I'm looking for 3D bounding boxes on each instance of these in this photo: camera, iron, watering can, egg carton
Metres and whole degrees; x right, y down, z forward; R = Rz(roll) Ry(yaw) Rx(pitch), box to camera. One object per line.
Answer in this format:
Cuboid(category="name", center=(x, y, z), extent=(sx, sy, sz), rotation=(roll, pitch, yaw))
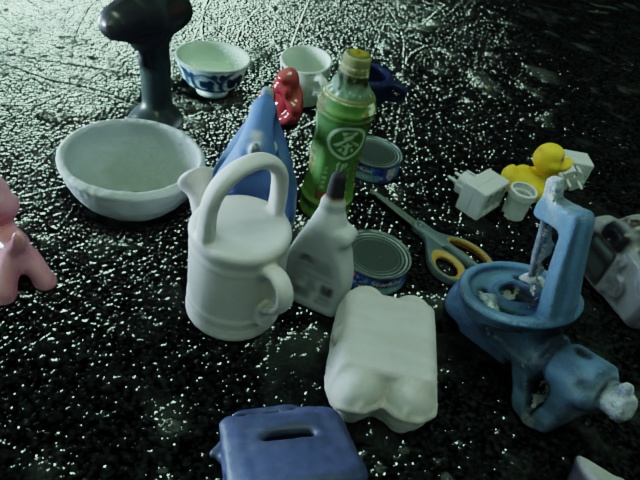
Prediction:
Cuboid(category="camera", center=(0.427, 0.026, 0.736), extent=(0.137, 0.101, 0.143), rotation=(-2, 43, -18))
Cuboid(category="iron", center=(-0.079, -0.121, 0.734), extent=(0.118, 0.141, 0.258), rotation=(8, 41, -6))
Cuboid(category="watering can", center=(-0.084, -0.004, 0.557), extent=(0.172, 0.194, 0.101), rotation=(27, 42, 16))
Cuboid(category="egg carton", center=(0.061, 0.112, 0.561), extent=(0.107, 0.069, 0.150), rotation=(12, 40, -2))

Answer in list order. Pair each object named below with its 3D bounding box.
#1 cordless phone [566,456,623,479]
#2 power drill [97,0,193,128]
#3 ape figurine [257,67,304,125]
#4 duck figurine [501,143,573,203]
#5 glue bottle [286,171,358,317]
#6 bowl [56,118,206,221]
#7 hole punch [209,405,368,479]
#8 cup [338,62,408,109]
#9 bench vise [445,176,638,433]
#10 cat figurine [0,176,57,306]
Cuboid(category="cordless phone", center=(0.281, 0.198, 0.432), extent=(0.147, 0.185, 0.094), rotation=(29, 43, 18))
Cuboid(category="power drill", center=(-0.232, -0.242, 0.779), extent=(0.075, 0.208, 0.229), rotation=(12, 40, -1))
Cuboid(category="ape figurine", center=(-0.056, -0.228, 0.902), extent=(0.076, 0.092, 0.077), rotation=(-20, 50, -33))
Cuboid(category="duck figurine", center=(0.336, -0.109, 0.877), extent=(0.104, 0.086, 0.077), rotation=(5, 41, -10))
Cuboid(category="glue bottle", center=(0.005, 0.002, 0.591), extent=(0.078, 0.173, 0.037), rotation=(25, 42, 14))
Cuboid(category="bowl", center=(-0.225, -0.074, 0.691), extent=(0.167, 0.075, 0.167), rotation=(8, 41, -6))
Cuboid(category="hole punch", center=(-0.028, 0.172, 0.450), extent=(0.109, 0.091, 0.101), rotation=(-1, 42, -16))
Cuboid(category="cup", center=(0.079, -0.231, 0.939), extent=(0.117, 0.095, 0.092), rotation=(20, 41, 7))
Cuboid(category="bench vise", center=(0.230, 0.061, 0.549), extent=(0.206, 0.220, 0.122), rotation=(37, 46, 26))
Cuboid(category="cat figurine", center=(-0.321, -0.018, 0.567), extent=(0.127, 0.118, 0.067), rotation=(39, 46, 27))
